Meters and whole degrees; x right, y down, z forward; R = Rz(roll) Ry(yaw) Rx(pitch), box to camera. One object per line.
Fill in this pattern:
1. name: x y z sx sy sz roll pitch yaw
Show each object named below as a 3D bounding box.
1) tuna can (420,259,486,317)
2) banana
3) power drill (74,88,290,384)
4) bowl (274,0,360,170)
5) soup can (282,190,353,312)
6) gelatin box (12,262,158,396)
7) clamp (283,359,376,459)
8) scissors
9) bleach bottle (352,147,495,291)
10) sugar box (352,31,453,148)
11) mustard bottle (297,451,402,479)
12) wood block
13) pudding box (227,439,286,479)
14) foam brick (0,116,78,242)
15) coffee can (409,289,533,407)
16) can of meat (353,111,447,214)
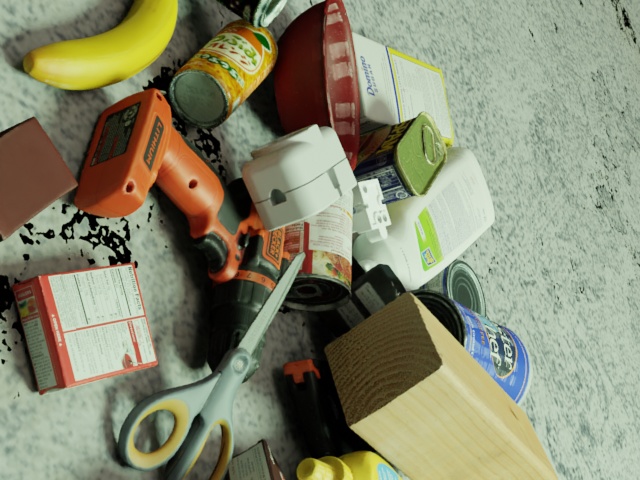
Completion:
1. tuna can: 0.142 0.064 1.129 0.086 0.034 0.086 29 53 -47
2. banana: -0.151 -0.156 0.795 0.069 0.037 0.197 42 41 -16
3. power drill: -0.095 -0.006 0.790 0.187 0.057 0.184 45 38 -40
4. bowl: -0.004 -0.139 0.956 0.162 0.055 0.162 -4 90 -78
5. soup can: -0.006 0.001 0.906 0.068 0.069 0.102 34 49 -44
6. gelatin box: -0.152 0.057 0.699 0.089 0.030 0.073 -8 81 -57
7. clamp: 0.036 0.166 0.922 0.210 0.036 0.164 59 34 -27
8. scissors: -0.076 0.088 0.744 0.096 0.016 0.201 25 79 -35
9. bleach bottle: 0.094 -0.012 1.068 0.250 0.068 0.102 -34 104 -54
10. sugar box: 0.073 -0.150 1.115 0.175 0.048 0.093 8 69 -51
11. mustard bottle: 0.043 0.220 0.831 0.191 0.058 0.096 46 37 -38
12. wood block: 0.104 0.148 0.888 0.206 0.090 0.091 45 16 -37
13. pudding box: -0.030 0.204 0.756 0.090 0.039 0.113 65 -5 -13
14. foam brick: -0.199 -0.032 0.650 0.053 0.051 0.078 62 34 -15
15. coffee can: 0.126 0.114 1.016 0.140 0.103 0.103 28 54 -49
16. can of meat: 0.065 -0.072 1.030 0.057 0.084 0.102 60 35 -19
